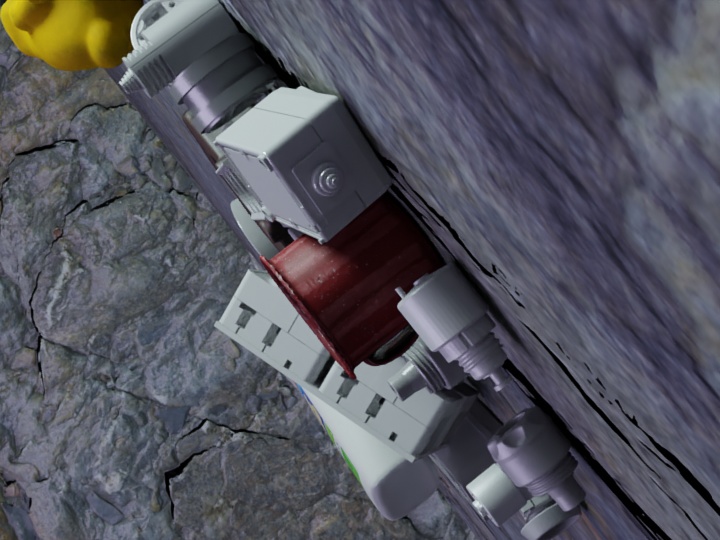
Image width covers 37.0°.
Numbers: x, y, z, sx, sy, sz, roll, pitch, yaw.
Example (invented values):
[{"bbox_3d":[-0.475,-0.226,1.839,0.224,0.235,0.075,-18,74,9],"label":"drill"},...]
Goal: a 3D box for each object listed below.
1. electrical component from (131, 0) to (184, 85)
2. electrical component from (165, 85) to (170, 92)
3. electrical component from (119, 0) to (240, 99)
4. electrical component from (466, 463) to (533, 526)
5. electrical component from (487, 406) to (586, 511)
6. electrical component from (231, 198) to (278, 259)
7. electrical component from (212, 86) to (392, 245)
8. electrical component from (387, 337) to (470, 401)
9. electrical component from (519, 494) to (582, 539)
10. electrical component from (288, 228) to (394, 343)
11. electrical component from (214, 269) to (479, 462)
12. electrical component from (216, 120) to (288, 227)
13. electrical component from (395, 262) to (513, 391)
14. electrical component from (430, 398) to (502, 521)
[{"bbox_3d":[-0.133,-0.165,0.787,0.055,0.055,0.047,50,177,16],"label":"electrical component"},{"bbox_3d":[-0.146,-0.167,0.915,0.043,0.043,0.062,54,171,-19],"label":"electrical component"},{"bbox_3d":[-0.121,-0.142,0.699,0.043,0.081,0.043,51,174,8],"label":"electrical component"},{"bbox_3d":[0.106,0.143,0.735,0.044,0.065,0.044,51,174,8],"label":"electrical component"},{"bbox_3d":[0.111,0.117,0.652,0.062,0.043,0.043,50,174,1],"label":"electrical component"},{"bbox_3d":[-0.082,-0.040,1.072,0.099,0.064,0.099,51,174,8],"label":"electrical component"},{"bbox_3d":[-0.027,-0.061,0.594,0.061,0.061,0.096,55,166,-26],"label":"electrical component"},{"bbox_3d":[0.047,0.062,0.712,0.048,0.062,0.048,53,173,9],"label":"electrical component"},{"bbox_3d":[0.130,0.167,0.790,0.055,0.048,0.066,58,177,26],"label":"electrical component"},{"bbox_3d":[0.000,0.000,0.768,0.099,0.048,0.100,55,174,-32],"label":"electrical component"},{"bbox_3d":[-0.005,0.067,0.843,0.186,0.060,0.105,32,-172,17],"label":"electrical component"},{"bbox_3d":[-0.056,-0.069,0.721,0.078,0.063,0.121,53,174,-8],"label":"electrical component"},{"bbox_3d":[0.055,0.032,0.589,0.078,0.040,0.040,52,174,4],"label":"electrical component"},{"bbox_3d":[0.089,0.146,0.914,0.113,0.057,0.078,45,171,47],"label":"electrical component"}]
